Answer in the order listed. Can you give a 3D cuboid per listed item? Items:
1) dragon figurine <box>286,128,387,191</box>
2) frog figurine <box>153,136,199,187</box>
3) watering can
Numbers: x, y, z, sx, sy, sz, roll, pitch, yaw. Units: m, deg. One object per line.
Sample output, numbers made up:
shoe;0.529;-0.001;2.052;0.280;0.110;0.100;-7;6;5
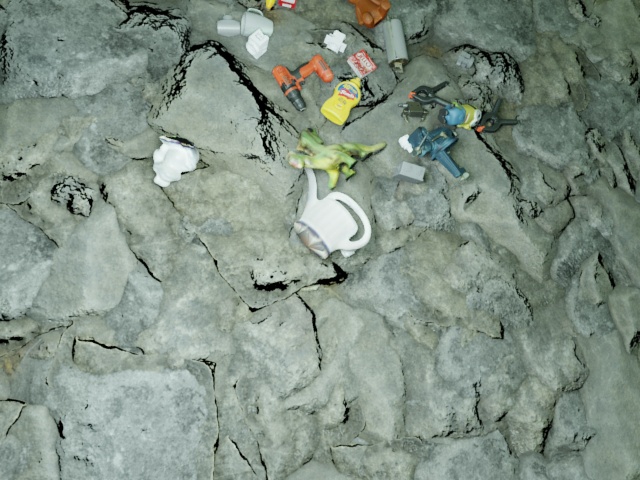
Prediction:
dragon figurine;0.038;-0.311;1.740;0.244;0.119;0.417;39;44;12
frog figurine;-0.461;-0.245;1.635;0.137;0.125;0.157;13;110;-18
watering can;0.005;-0.085;1.686;0.227;0.102;0.350;-40;74;-20
